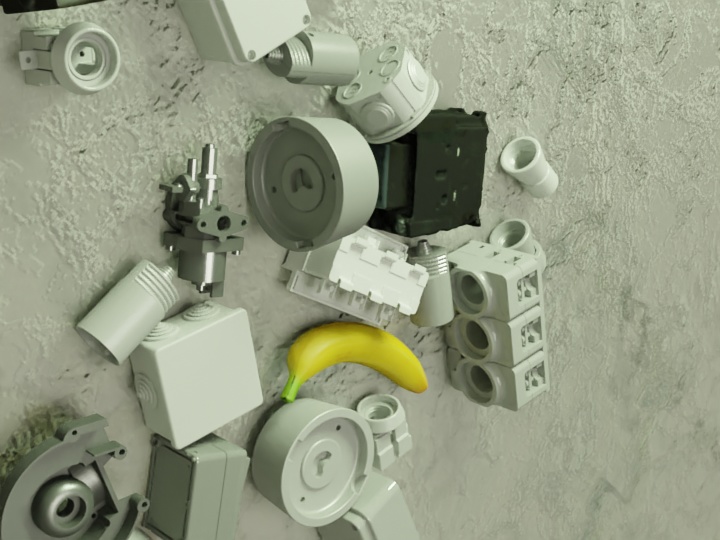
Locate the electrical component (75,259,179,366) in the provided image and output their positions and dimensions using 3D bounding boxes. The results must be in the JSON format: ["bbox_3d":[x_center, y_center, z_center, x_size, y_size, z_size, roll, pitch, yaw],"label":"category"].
[{"bbox_3d":[-0.170,0.028,0.810,0.081,0.043,0.043,-50,131,-23],"label":"electrical component"}]

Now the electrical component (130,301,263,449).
[{"bbox_3d":[-0.132,0.080,0.859,0.100,0.048,0.099,-26,119,-37],"label":"electrical component"}]

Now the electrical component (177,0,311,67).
[{"bbox_3d":[-0.094,-0.218,0.804,0.078,0.057,0.113,-40,127,-29],"label":"electrical component"}]

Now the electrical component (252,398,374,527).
[{"bbox_3d":[-0.047,0.166,0.958,0.108,0.060,0.108,-14,112,-41],"label":"electrical component"}]

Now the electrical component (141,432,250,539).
[{"bbox_3d":[-0.133,0.184,0.878,0.061,0.062,0.096,1,101,-44],"label":"electrical component"}]

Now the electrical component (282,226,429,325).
[{"bbox_3d":[0.000,0.000,0.954,0.121,0.063,0.078,24,85,-45],"label":"electrical component"}]

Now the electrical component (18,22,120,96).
[{"bbox_3d":[-0.195,-0.144,0.728,0.066,0.055,0.048,-17,113,-40],"label":"electrical component"}]

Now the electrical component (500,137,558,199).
[{"bbox_3d":[0.179,-0.103,1.115,0.065,0.044,0.044,41,73,-48],"label":"electrical component"}]

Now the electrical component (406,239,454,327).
[{"bbox_3d":[0.065,0.009,1.034,0.043,0.043,0.081,-27,119,-36],"label":"electrical component"}]

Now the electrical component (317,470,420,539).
[{"bbox_3d":[0.006,0.246,1.020,0.057,0.078,0.113,-42,127,-31],"label":"electrical component"}]

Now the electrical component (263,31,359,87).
[{"bbox_3d":[-0.045,-0.173,0.874,0.081,0.043,0.043,-6,106,-43],"label":"electrical component"}]

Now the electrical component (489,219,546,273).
[{"bbox_3d":[0.166,-0.020,1.123,0.045,0.045,0.055,-53,132,-19],"label":"electrical component"}]

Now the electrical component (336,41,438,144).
[{"bbox_3d":[0.022,-0.152,0.921,0.051,0.080,0.080,47,68,-36],"label":"electrical component"}]

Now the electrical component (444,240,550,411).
[{"bbox_3d":[0.132,0.057,1.080,0.062,0.089,0.150,-27,119,-36],"label":"electrical component"}]

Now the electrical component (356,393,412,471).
[{"bbox_3d":[0.020,0.153,1.031,0.066,0.048,0.055,-31,130,-34],"label":"electrical component"}]

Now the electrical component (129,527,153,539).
[{"bbox_3d":[-0.188,0.262,0.848,0.108,0.060,0.108,-14,112,-41],"label":"electrical component"}]

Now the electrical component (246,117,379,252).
[{"bbox_3d":[-0.034,-0.073,0.873,0.060,0.108,0.108,-16,113,-47],"label":"electrical component"}]
